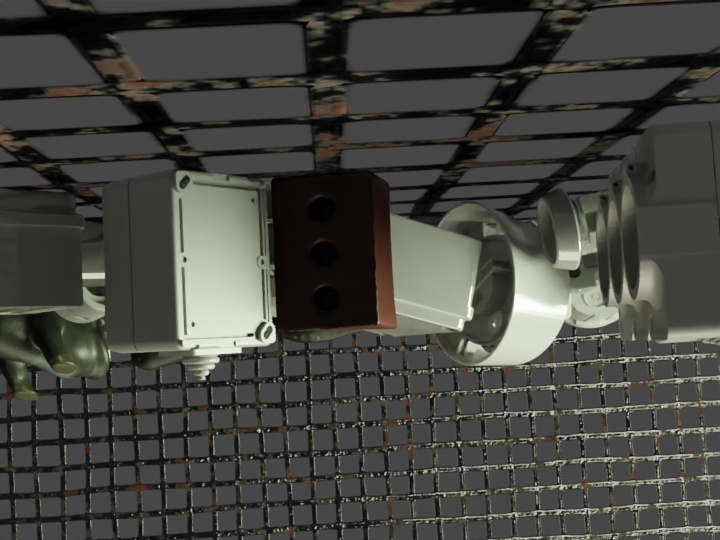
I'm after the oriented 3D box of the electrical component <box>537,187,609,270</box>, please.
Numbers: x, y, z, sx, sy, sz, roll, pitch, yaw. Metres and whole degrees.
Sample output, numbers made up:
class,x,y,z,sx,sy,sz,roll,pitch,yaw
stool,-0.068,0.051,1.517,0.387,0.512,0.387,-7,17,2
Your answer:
class,x,y,z,sx,sy,sz,roll,pitch,yaw
electrical component,0.135,-0.027,0.621,0.055,0.048,0.066,-11,176,-3

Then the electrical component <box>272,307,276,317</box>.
class,x,y,z,sx,sy,sz,roll,pitch,yaw
electrical component,-0.057,-0.004,0.755,0.138,0.052,0.073,-2,-160,-13

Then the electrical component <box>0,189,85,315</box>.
class,x,y,z,sx,sy,sz,roll,pitch,yaw
electrical component,-0.201,-0.008,0.528,0.113,0.057,0.078,0,175,-41

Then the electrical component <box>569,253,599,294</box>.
class,x,y,z,sx,sy,sz,roll,pitch,yaw
electrical component,0.148,-0.014,0.717,0.078,0.058,0.057,-9,175,-4

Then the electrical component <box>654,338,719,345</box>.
class,x,y,z,sx,sy,sz,roll,pitch,yaw
electrical component,0.217,-0.003,0.653,0.100,0.099,0.048,-2,163,-22

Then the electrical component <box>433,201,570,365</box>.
class,x,y,z,sx,sy,sz,roll,pitch,yaw
electrical component,0.080,0.011,0.669,0.064,0.099,0.099,11,168,-38

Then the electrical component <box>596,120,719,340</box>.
class,x,y,z,sx,sy,sz,roll,pitch,yaw
electrical component,0.152,-0.013,0.510,0.062,0.089,0.150,-4,176,6

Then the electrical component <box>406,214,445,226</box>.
class,x,y,z,sx,sy,sz,roll,pitch,yaw
electrical component,0.058,0.003,0.739,0.066,0.076,0.047,-1,175,-29

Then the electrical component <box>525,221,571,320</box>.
class,x,y,z,sx,sy,sz,roll,pitch,yaw
electrical component,0.109,0.014,0.779,0.077,0.065,0.047,-26,-137,-18

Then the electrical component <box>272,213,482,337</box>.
class,x,y,z,sx,sy,sz,roll,pitch,yaw
electrical component,0.000,0.000,0.646,0.109,0.056,0.109,16,169,-21

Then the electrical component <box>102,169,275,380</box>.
class,x,y,z,sx,sy,sz,roll,pitch,yaw
electrical component,-0.084,0.004,0.513,0.061,0.096,0.062,-6,175,39

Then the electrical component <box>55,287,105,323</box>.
class,x,y,z,sx,sy,sz,roll,pitch,yaw
electrical component,-0.197,0.009,0.792,0.055,0.055,0.047,0,171,-38

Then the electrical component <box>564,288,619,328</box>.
class,x,y,z,sx,sy,sz,roll,pitch,yaw
electrical component,0.179,0.003,0.827,0.080,0.080,0.051,-3,171,-1

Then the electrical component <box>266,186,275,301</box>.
class,x,y,z,sx,sy,sz,roll,pitch,yaw
electrical component,-0.070,-0.011,0.581,0.058,0.057,0.078,0,174,-41
